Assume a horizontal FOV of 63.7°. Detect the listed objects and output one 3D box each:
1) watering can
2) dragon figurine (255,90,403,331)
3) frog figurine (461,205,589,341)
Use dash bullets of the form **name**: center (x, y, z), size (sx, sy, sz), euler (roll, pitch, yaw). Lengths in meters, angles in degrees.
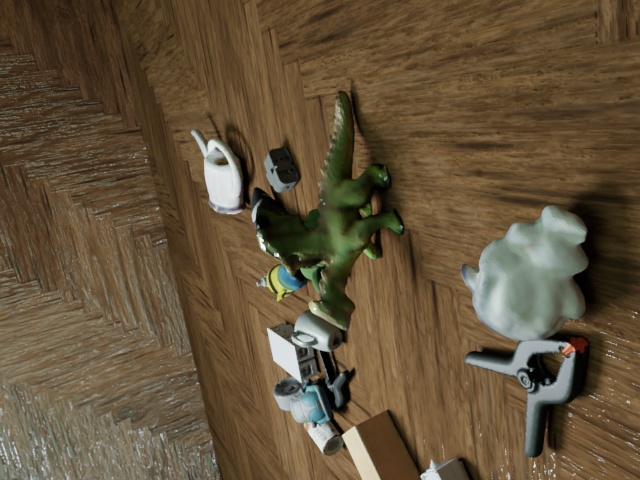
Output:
- **watering can**: center (-0.312, -0.212, 1.584), size (0.352, 0.105, 0.220), euler (38, 137, 49)
- **dragon figurine**: center (0.003, -0.046, 0.914), size (0.121, 0.244, 0.410), euler (-18, 90, 68)
- **frog figurine**: center (0.256, 0.044, 0.605), size (0.137, 0.125, 0.156), euler (37, 138, -1)
